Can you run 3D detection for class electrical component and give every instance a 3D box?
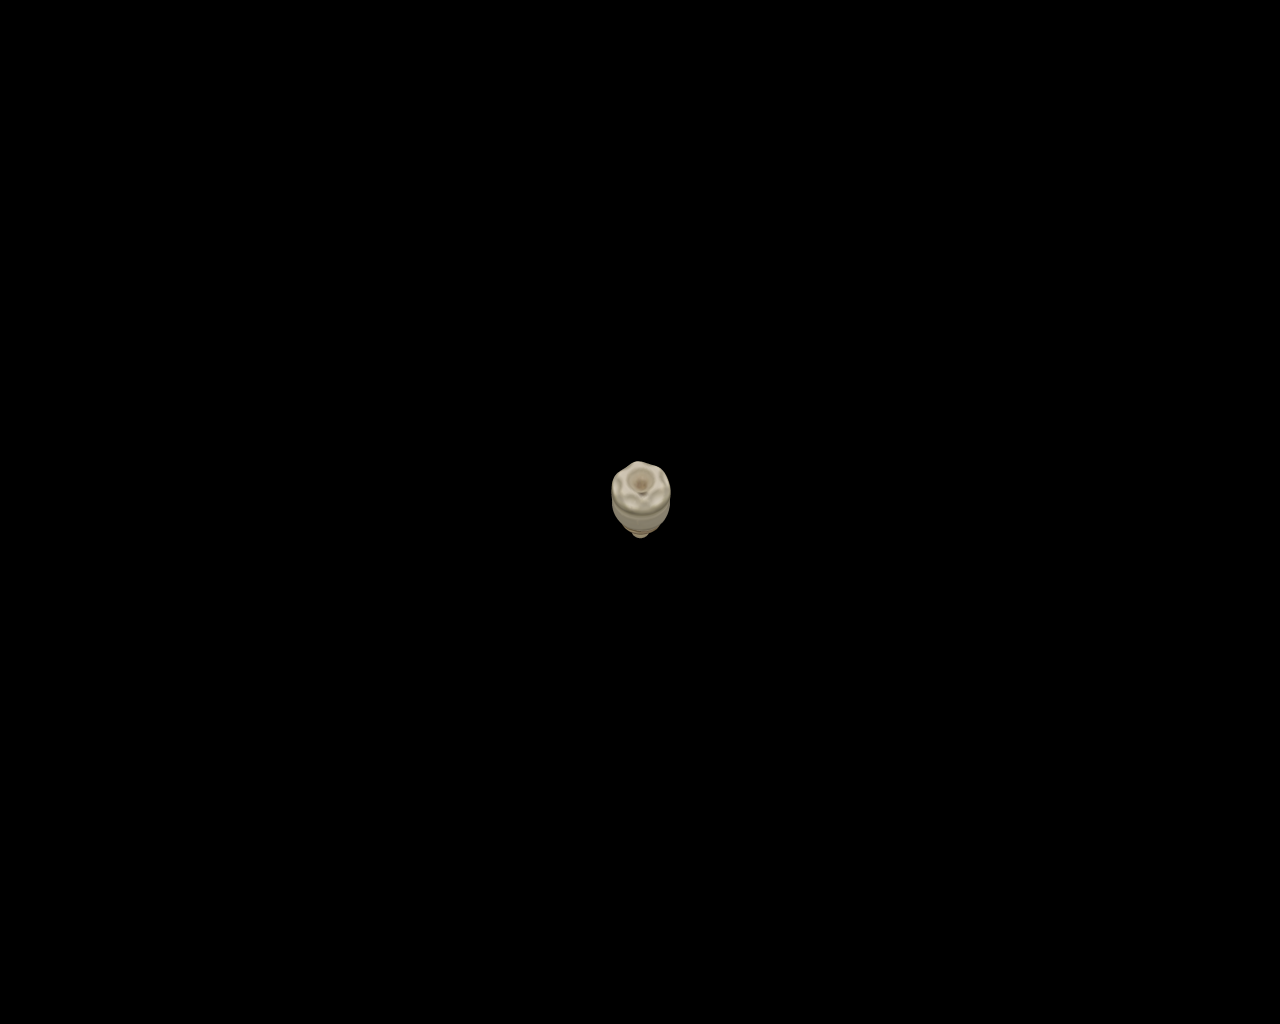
[{"bbox_3d":[0.001,-0.003,0.650,0.035,0.035,0.061,0,-33,0],"label":"electrical component"}]
